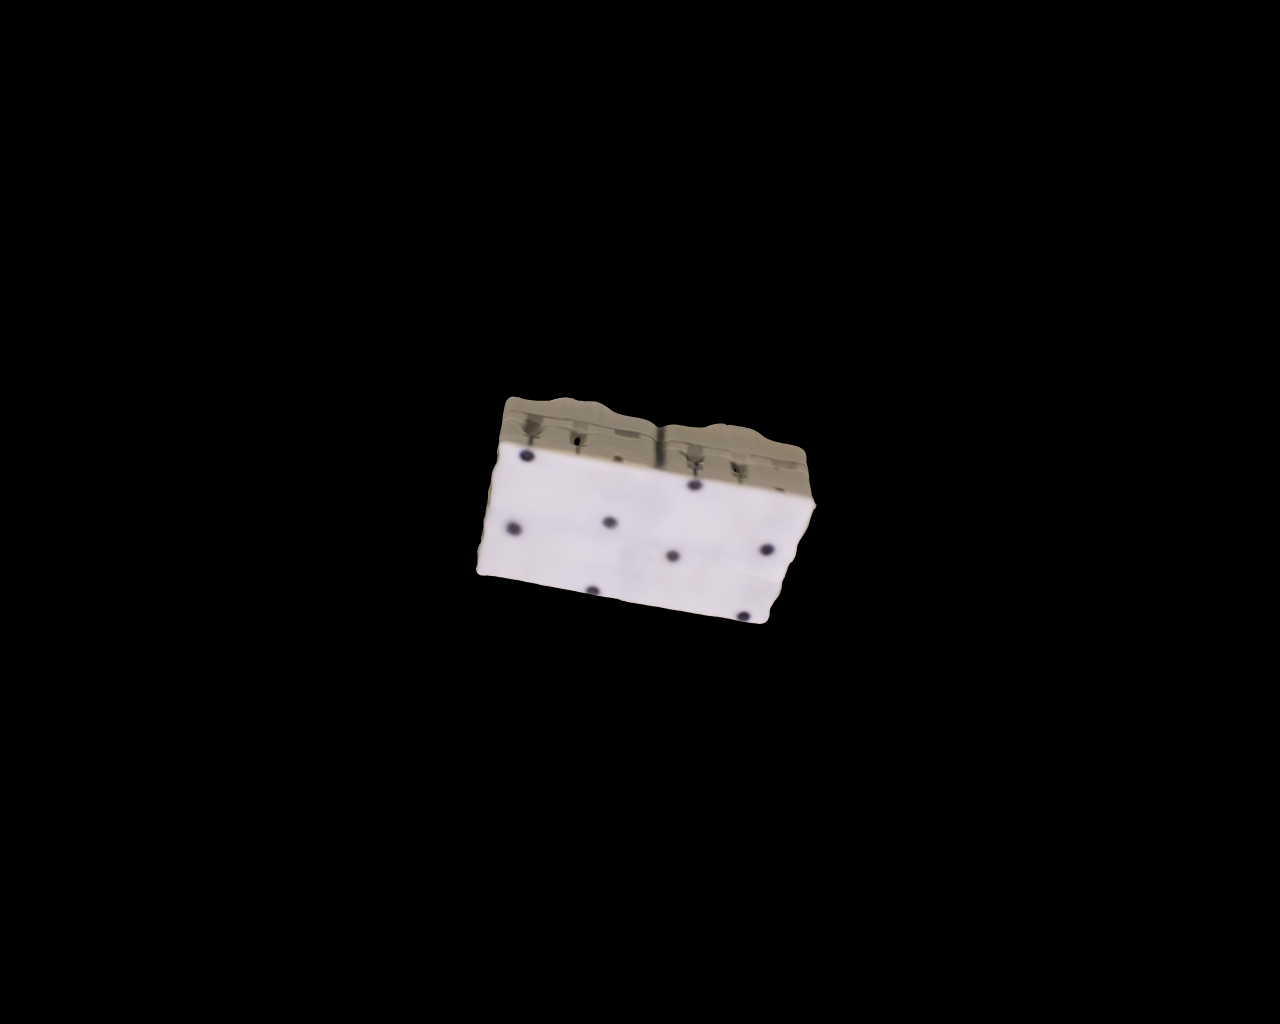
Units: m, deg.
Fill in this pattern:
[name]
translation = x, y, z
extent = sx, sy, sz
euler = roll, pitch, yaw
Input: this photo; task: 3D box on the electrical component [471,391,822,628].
[electrical component]
translation = 0.001, -0.003, 0.650
extent = 0.186, 0.105, 0.060
euler = 10, 36, -8
